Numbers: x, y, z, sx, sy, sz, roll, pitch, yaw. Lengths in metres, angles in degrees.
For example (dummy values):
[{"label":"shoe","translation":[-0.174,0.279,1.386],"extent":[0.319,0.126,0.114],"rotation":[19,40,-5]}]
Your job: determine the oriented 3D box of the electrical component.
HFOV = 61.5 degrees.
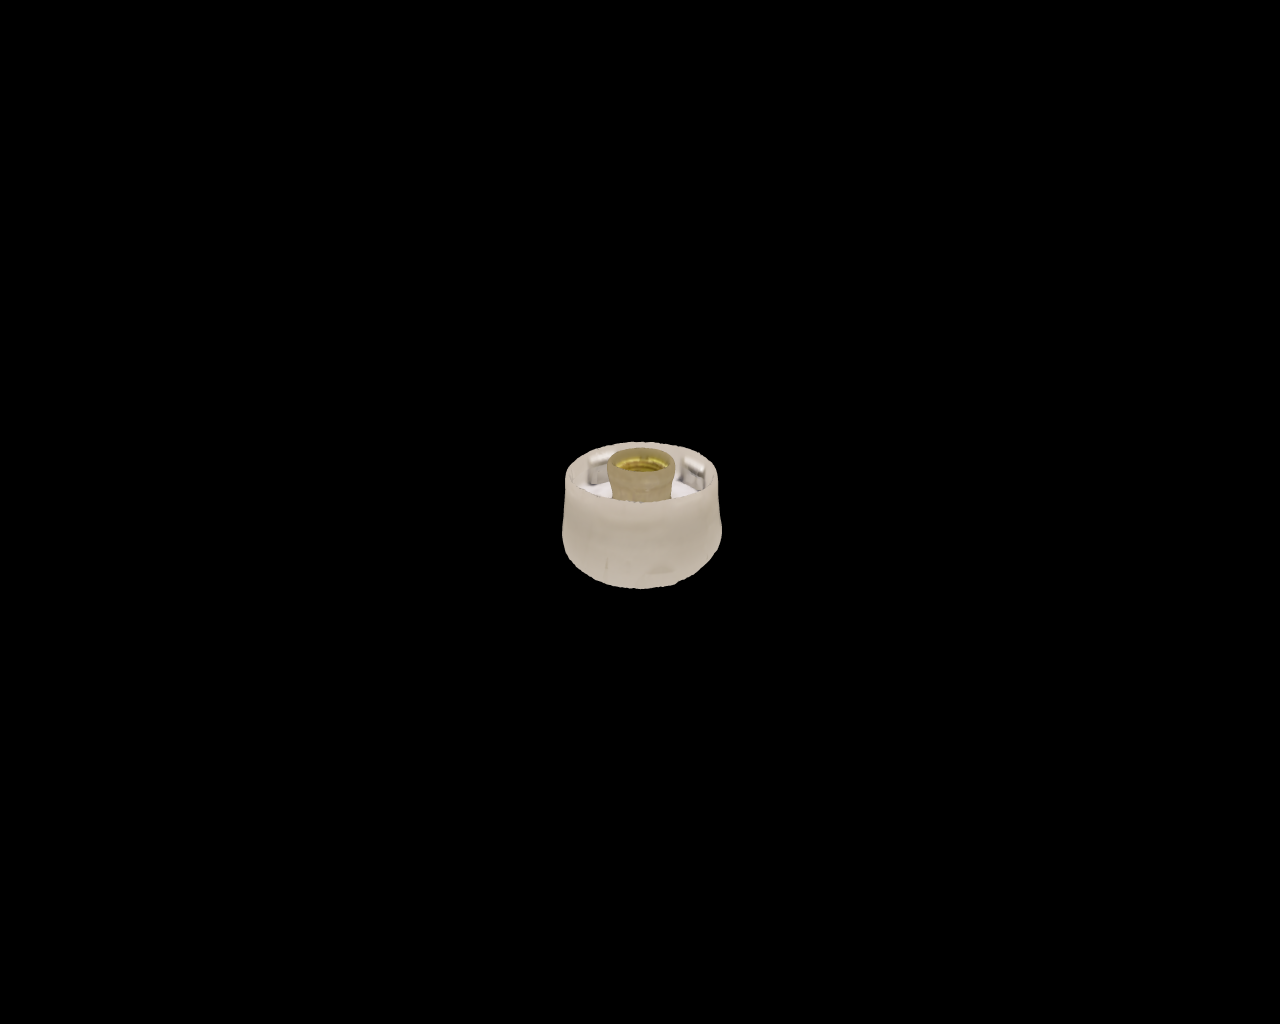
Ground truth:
[{"label":"electrical component","translation":[0.001,-0.003,0.650],"extent":[0.099,0.064,0.099],"rotation":[0,26,0]}]
